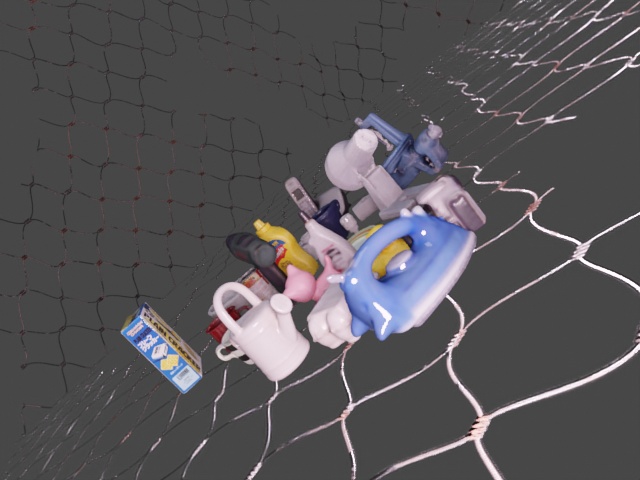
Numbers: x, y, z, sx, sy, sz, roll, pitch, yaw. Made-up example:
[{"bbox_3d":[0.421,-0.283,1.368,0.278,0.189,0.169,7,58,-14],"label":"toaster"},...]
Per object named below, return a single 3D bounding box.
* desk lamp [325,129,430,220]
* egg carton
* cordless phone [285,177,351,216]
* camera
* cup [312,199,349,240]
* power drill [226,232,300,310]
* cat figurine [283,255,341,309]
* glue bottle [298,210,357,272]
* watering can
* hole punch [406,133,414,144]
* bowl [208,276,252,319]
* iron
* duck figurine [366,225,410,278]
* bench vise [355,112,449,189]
[{"bbox_3d":[0.126,-0.158,1.346,0.118,0.214,0.202,-46,14,-20],"label":"desk lamp"},{"bbox_3d":[0.045,0.116,0.989,0.107,0.069,0.150,-28,18,45],"label":"egg carton"},{"bbox_3d":[-0.010,-0.125,1.697,0.147,0.185,0.094,-34,15,29],"label":"cordless phone"},{"bbox_3d":[0.200,-0.046,1.012,0.137,0.101,0.143,-39,13,10],"label":"camera"},{"bbox_3d":[0.036,-0.044,1.497,0.091,0.095,0.118,-26,20,49],"label":"cup"},{"bbox_3d":[-0.129,0.066,1.351,0.076,0.208,0.229,-45,13,-17],"label":"power drill"},{"bbox_3d":[-0.014,0.086,1.153,0.128,0.118,0.067,-43,13,-7],"label":"cat figurine"},{"bbox_3d":[0.011,0.004,1.227,0.078,0.173,0.037,-37,14,15],"label":"glue bottle"},{"bbox_3d":[-0.111,0.151,1.042,0.172,0.194,0.101,-37,14,17],"label":"watering can"},{"bbox_3d":[0.231,-0.223,1.535,0.101,0.091,0.108,-37,13,16],"label":"hole punch"},{"bbox_3d":[-0.223,0.171,1.577,0.167,0.075,0.167,-38,13,11],"label":"bowl"},{"bbox_3d":[0.127,0.030,0.878,0.259,0.141,0.118,-46,14,-22],"label":"iron"},{"bbox_3d":[0.121,0.014,1.075,0.104,0.086,0.077,-37,13,16],"label":"duck figurine"},{"bbox_3d":[0.200,-0.246,1.412,0.207,0.220,0.121,-34,15,28],"label":"bench vise"}]
